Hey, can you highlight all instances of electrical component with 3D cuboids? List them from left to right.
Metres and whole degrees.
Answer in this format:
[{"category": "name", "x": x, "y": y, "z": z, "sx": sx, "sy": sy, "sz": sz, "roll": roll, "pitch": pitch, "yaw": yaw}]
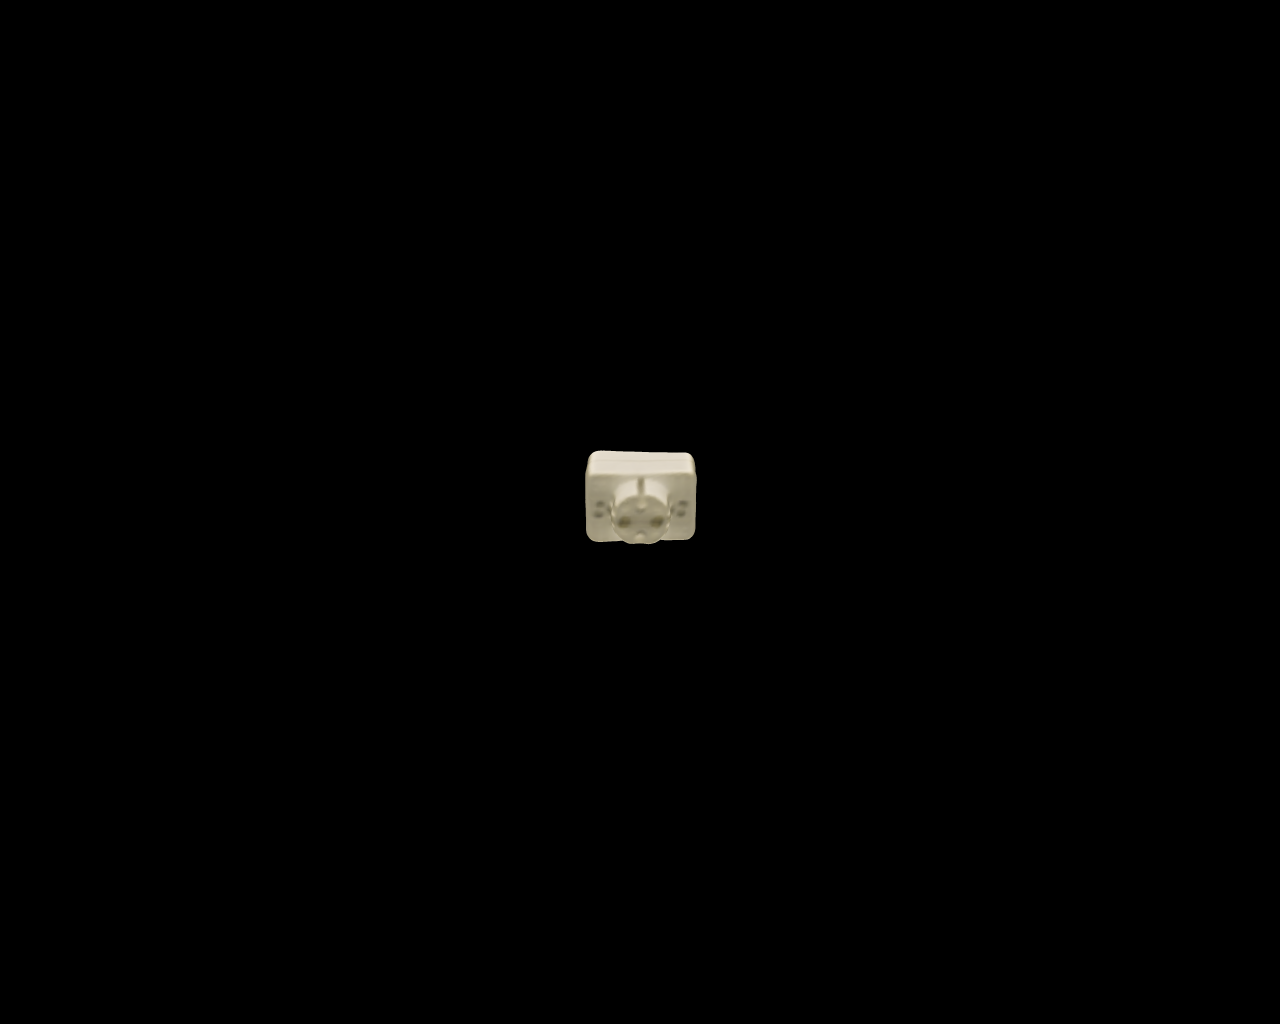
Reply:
[{"category": "electrical component", "x": 0.001, "y": -0.003, "z": 0.650, "sx": 0.066, "sy": 0.047, "sz": 0.077, "roll": 0, "pitch": 24, "yaw": 0}]
